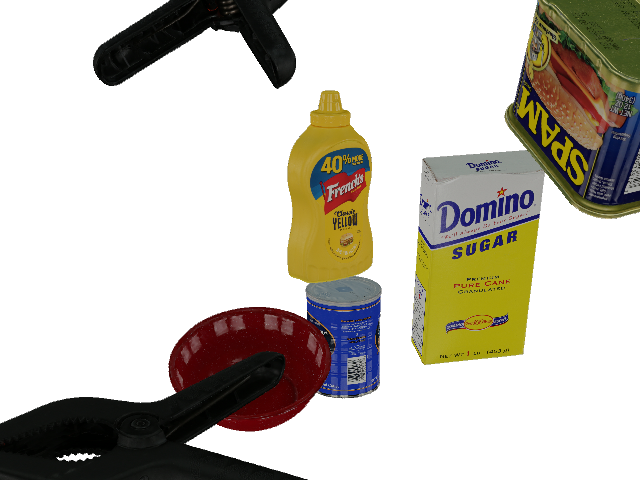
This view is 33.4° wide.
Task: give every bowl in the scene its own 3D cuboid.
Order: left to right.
[{"bbox_3d":[-0.068,0.138,1.067,0.162,0.055,0.162,-2,37,2],"label":"bowl"}]

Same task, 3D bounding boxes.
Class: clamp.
[{"bbox_3d":[-0.096,0.111,0.594,0.210,0.036,0.164,-1,23,-9],"label":"clamp"},{"bbox_3d":[-0.050,-0.144,0.654,0.120,0.171,0.039,13,-41,16],"label":"clamp"}]

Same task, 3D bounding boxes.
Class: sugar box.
[{"bbox_3d":[0.128,0.016,0.883,0.093,0.176,0.048,-6,31,-10],"label":"sugar box"}]

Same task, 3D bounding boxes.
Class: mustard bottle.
[{"bbox_3d":[0.010,-0.057,1.096,0.096,0.192,0.058,-12,19,-36],"label":"mustard bottle"}]

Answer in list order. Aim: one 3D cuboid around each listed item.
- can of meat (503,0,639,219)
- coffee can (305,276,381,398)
[{"bbox_3d":[0.145,-0.077,0.553,0.057,0.084,0.102,-13,47,-17],"label":"can of meat"},{"bbox_3d":[0.032,0.130,1.461,0.103,0.140,0.103,0,18,0],"label":"coffee can"}]
